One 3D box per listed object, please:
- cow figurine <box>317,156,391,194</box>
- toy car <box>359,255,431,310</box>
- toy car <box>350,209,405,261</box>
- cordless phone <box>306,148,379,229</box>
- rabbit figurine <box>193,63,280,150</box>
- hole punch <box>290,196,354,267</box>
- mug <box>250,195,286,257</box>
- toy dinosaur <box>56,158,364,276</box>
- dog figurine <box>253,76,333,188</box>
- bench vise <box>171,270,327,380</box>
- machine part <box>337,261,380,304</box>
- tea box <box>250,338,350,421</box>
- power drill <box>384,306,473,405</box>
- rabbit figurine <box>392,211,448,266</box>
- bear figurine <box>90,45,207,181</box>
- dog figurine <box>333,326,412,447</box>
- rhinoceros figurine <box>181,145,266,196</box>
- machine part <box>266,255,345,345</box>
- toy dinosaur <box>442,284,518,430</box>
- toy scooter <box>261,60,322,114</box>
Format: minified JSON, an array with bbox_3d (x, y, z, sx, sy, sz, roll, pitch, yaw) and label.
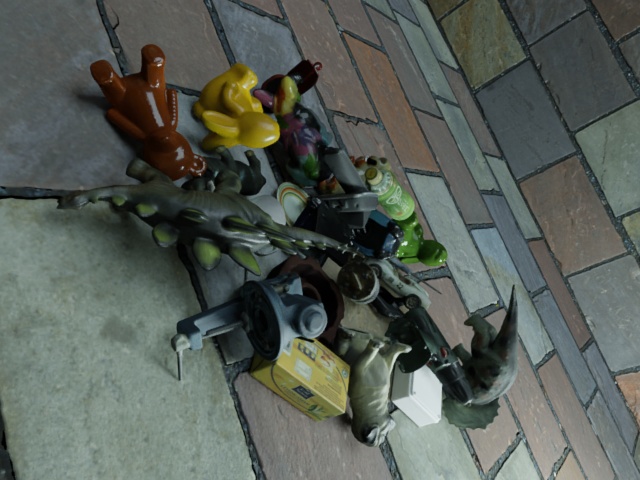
[{"bbox_3d":[0.098,-0.137,1.293,0.195,0.086,0.127,-39,120,-23],"label":"cow figurine"},{"bbox_3d":[0.174,0.093,1.255,0.201,0.056,0.073,39,14,-6],"label":"toy car"},{"bbox_3d":[0.122,-0.021,1.239,0.162,0.109,0.103,27,12,19],"label":"toy car"},{"bbox_3d":[0.026,-0.112,1.117,0.184,0.147,0.089,56,47,-40],"label":"cordless phone"},{"bbox_3d":[-0.154,-0.235,1.016,0.162,0.121,0.173,-31,62,-31],"label":"rabbit figurine"},{"bbox_3d":[-0.002,-0.003,1.091,0.142,0.092,0.116,39,45,-31],"label":"hole punch"},{"bbox_3d":[-0.123,-0.020,0.974,0.107,0.081,0.109,-20,93,-48],"label":"mug"},{"bbox_3d":[-0.141,-0.025,0.816,0.471,0.105,0.199,4,28,-37],"label":"toy dinosaur"},{"bbox_3d":[-0.055,-0.241,1.149,0.219,0.108,0.192,51,25,-48],"label":"dog figurine"},{"bbox_3d":[-0.114,0.110,0.805,0.240,0.224,0.128,-15,117,-33],"label":"bench vise"},{"bbox_3d":[0.080,0.088,1.094,0.243,0.079,0.079,45,23,-77],"label":"machine part"},{"bbox_3d":[-0.029,0.221,0.912,0.169,0.068,0.098,45,36,-25],"label":"tea box"},{"bbox_3d":[0.230,0.239,1.125,0.207,0.086,0.232,16,41,-52],"label":"power drill"},{"bbox_3d":[0.238,0.019,1.373,0.170,0.159,0.121,31,78,5],"label":"rabbit figurine"},{"bbox_3d":[-0.266,-0.185,0.854,0.120,0.132,0.196,-23,74,-16],"label":"bear figurine"},{"bbox_3d":[0.071,0.269,1.010,0.121,0.172,0.190,16,88,-26],"label":"dog figurine"},{"bbox_3d":[-0.176,-0.108,0.974,0.190,0.073,0.112,-17,90,-59],"label":"rhinoceros figurine"},{"bbox_3d":[-0.031,0.115,1.006,0.179,0.056,0.179,32,43,-35],"label":"machine part"},{"bbox_3d":[0.369,0.289,1.198,0.131,0.404,0.192,-18,58,-31],"label":"toy dinosaur"},{"bbox_3d":[-0.064,-0.368,1.265,0.075,0.135,0.184,56,34,-9],"label":"toy scooter"}]
